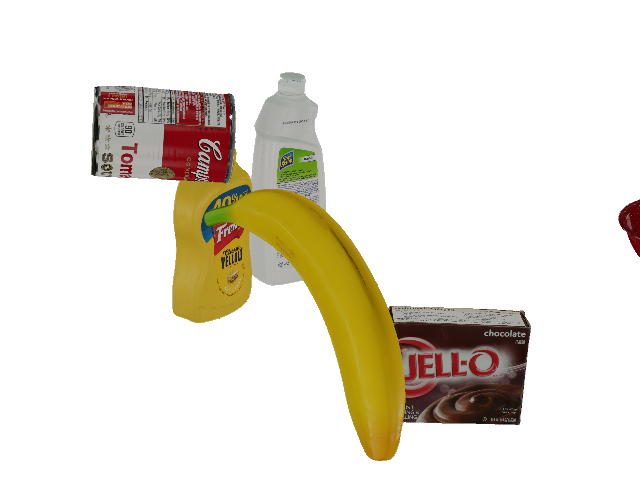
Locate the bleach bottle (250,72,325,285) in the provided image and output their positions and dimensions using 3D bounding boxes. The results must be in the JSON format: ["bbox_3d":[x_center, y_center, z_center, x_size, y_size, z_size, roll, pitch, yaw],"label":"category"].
[{"bbox_3d":[-0.034,-0.075,1.270,0.102,0.251,0.068,-13,30,-34],"label":"bleach bottle"}]

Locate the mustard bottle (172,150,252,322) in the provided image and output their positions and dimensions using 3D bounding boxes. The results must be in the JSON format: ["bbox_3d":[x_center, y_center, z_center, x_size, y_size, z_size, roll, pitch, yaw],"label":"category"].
[{"bbox_3d":[-0.106,-0.020,1.066,0.058,0.192,0.096,18,27,32],"label":"mustard bottle"}]

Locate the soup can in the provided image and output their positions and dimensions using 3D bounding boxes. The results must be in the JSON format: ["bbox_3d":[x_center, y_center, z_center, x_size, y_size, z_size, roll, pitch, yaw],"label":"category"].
[{"bbox_3d":[-0.118,-0.079,0.795,0.102,0.068,0.068,2,-1,-12],"label":"soup can"}]

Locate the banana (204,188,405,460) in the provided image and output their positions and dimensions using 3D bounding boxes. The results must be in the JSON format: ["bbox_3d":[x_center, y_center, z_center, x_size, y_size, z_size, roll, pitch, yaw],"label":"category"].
[{"bbox_3d":[0.004,0.034,0.637,0.037,0.198,0.070,-4,-40,-48],"label":"banana"}]

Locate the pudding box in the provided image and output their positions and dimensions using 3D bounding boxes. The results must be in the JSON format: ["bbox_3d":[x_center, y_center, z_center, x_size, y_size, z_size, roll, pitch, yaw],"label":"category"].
[{"bbox_3d":[0.108,0.101,0.862,0.113,0.090,0.039,1,23,-2],"label":"pudding box"}]

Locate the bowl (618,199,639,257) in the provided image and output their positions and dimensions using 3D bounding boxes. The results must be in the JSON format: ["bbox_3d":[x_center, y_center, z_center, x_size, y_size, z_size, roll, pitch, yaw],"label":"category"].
[{"bbox_3d":[0.396,0.003,1.125,0.162,0.055,0.162,-3,23,1],"label":"bowl"}]
